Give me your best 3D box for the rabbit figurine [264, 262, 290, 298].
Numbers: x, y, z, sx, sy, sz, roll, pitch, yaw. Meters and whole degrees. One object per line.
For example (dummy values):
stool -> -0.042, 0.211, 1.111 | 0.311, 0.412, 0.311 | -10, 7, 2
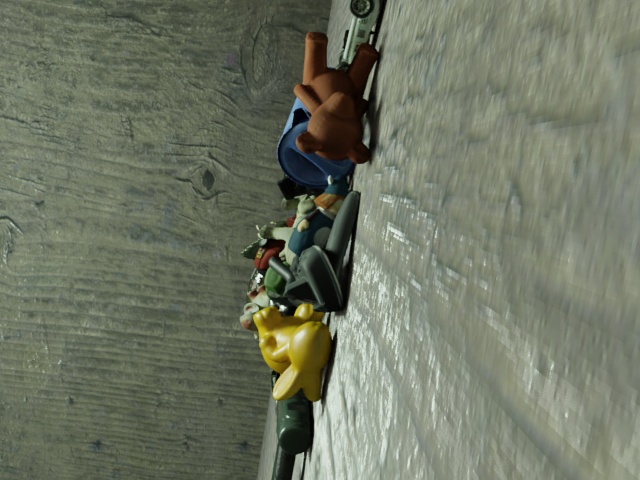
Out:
rabbit figurine -> -0.040, 0.076, 1.244 | 0.159, 0.121, 0.170 | 92, -158, -65

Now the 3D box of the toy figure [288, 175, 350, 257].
toy figure -> 0.006, -0.038, 0.902 | 0.154, 0.058, 0.064 | -55, -9, 3

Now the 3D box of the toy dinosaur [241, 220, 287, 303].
toy dinosaur -> -0.135, 0.144, 1.474 | 0.131, 0.192, 0.404 | -6, -72, -78

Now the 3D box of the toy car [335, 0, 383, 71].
toy car -> 0.066, -0.341, 0.897 | 0.073, 0.056, 0.201 | -77, 1, -49

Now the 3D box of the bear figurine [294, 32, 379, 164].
bear figurine -> 0.023, -0.203, 0.777 | 0.196, 0.120, 0.131 | -91, 14, -54

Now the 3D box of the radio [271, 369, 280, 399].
radio -> -0.071, 0.286, 1.249 | 0.229, 0.073, 0.131 | 155, 124, -85

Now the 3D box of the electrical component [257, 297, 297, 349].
electrical component -> -0.065, 0.172, 1.082 | 0.134, 0.058, 0.114 | -2, -76, -52

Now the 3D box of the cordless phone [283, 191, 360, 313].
cordless phone -> 0.014, 0.017, 0.832 | 0.146, 0.089, 0.184 | 119, 170, -80

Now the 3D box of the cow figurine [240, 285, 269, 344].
cow figurine -> -0.117, 0.169, 1.296 | 0.085, 0.195, 0.127 | -34, 80, 36

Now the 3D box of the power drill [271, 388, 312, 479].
power drill -> -0.061, 0.380, 1.008 | 0.232, 0.086, 0.207 | -169, 96, -82

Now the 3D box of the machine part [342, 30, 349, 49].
machine part -> 0.068, -0.371, 1.037 | 0.139, 0.039, 0.084 | -95, 7, -63

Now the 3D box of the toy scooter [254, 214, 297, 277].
toy scooter -> -0.085, 0.009, 1.331 | 0.075, 0.184, 0.135 | 23, 123, 47

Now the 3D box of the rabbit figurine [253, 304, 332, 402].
rabbit figurine -> -0.038, 0.178, 0.871 | 0.173, 0.122, 0.162 | 157, 121, -63

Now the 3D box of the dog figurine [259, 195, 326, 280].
dog figurine -> -0.001, 0.000, 1.005 | 0.172, 0.121, 0.191 | -54, 38, -2

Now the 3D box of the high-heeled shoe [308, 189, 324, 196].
high-heeled shoe -> -0.004, -0.129, 1.157 | 0.145, 0.086, 0.248 | -25, -59, -78

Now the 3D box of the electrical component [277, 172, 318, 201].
electrical component -> -0.031, -0.133, 1.042 | 0.047, 0.075, 0.119 | 62, -153, -29
